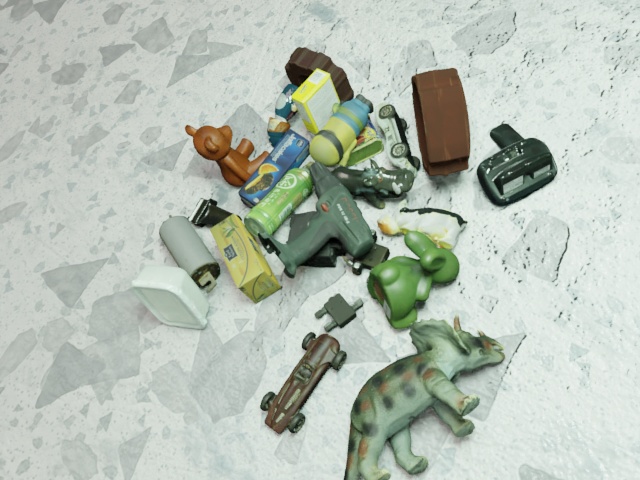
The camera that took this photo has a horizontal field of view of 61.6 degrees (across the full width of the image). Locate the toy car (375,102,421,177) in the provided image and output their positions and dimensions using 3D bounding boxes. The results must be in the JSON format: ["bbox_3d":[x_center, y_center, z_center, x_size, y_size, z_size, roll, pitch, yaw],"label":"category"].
[{"bbox_3d":[0.168,-0.220,1.184,0.056,0.073,0.202,-27,55,24],"label":"toy car"}]

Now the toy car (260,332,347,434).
[{"bbox_3d":[-0.033,0.262,1.001,0.089,0.053,0.202,30,74,27],"label":"toy car"}]

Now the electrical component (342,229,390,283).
[{"bbox_3d":[0.095,0.030,1.089,0.078,0.045,0.102,24,72,30],"label":"electrical component"}]

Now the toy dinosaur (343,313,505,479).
[{"bbox_3d":[0.134,0.274,0.904,0.405,0.131,0.192,-36,45,2],"label":"toy dinosaur"}]

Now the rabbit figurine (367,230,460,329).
[{"bbox_3d":[0.180,0.055,1.000,0.170,0.158,0.121,-23,46,-13],"label":"rabbit figurine"}]

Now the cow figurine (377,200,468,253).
[{"bbox_3d":[0.203,-0.036,1.076,0.168,0.068,0.098,20,64,24],"label":"cow figurine"}]

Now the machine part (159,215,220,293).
[{"bbox_3d":[-0.294,0.024,1.206,0.079,0.079,0.243,-39,56,-5],"label":"machine part"}]

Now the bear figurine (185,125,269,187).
[{"bbox_3d":[-0.211,-0.213,1.241,0.120,0.195,0.132,34,76,34],"label":"bear figurine"}]

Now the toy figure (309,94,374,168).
[{"bbox_3d":[0.044,-0.239,1.164,0.082,0.089,0.180,34,84,33],"label":"toy figure"}]

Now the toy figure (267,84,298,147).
[{"bbox_3d":[-0.091,-0.301,1.310,0.154,0.058,0.064,-65,17,5],"label":"toy figure"}]

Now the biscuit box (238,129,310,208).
[{"bbox_3d":[-0.103,-0.159,1.244,0.063,0.059,0.202,34,76,10],"label":"biscuit box"}]

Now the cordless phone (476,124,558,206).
[{"bbox_3d":[0.376,-0.169,1.098,0.147,0.088,0.184,-28,46,3],"label":"cordless phone"}]

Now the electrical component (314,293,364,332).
[{"bbox_3d":[0.038,0.137,1.062,0.094,0.021,0.063,-37,56,-3],"label":"electrical component"}]

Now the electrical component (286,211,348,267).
[{"bbox_3d":[-0.002,-0.003,1.135,0.134,0.058,0.115,-2,64,19],"label":"electrical component"}]

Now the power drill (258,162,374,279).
[{"bbox_3d":[-0.019,-0.032,1.075,0.207,0.086,0.232,-31,66,-17],"label":"power drill"}]

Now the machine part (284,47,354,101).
[{"bbox_3d":[-0.003,-0.376,1.279,0.180,0.179,0.056,30,77,30],"label":"machine part"}]

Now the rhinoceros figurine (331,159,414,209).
[{"bbox_3d":[0.108,-0.124,1.133,0.191,0.112,0.073,6,62,31],"label":"rhinoceros figurine"}]

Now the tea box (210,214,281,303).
[{"bbox_3d":[-0.159,0.039,1.141,0.068,0.098,0.170,-32,59,1],"label":"tea box"}]

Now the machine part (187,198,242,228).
[{"bbox_3d":[-0.246,-0.055,1.259,0.139,0.039,0.084,21,65,29],"label":"machine part"}]

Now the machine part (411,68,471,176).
[{"bbox_3d":[0.242,-0.237,1.078,0.087,0.201,0.201,-8,104,7],"label":"machine part"}]
